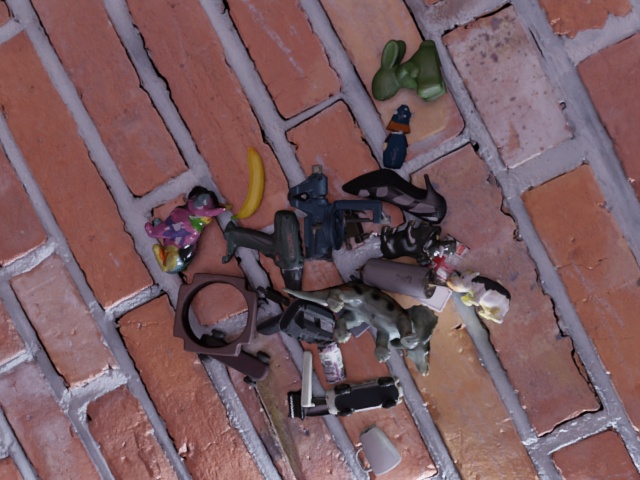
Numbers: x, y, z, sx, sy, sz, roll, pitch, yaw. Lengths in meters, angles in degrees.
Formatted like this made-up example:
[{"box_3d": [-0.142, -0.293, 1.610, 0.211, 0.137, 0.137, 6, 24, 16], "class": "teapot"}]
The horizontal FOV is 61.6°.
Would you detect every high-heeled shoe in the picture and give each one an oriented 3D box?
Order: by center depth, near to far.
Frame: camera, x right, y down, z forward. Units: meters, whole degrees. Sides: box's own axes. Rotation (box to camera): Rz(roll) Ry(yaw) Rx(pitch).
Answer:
[{"box_3d": [0.186, -0.097, 1.336, 0.249, 0.086, 0.145, -2, 128, 24], "class": "high-heeled shoe"}]

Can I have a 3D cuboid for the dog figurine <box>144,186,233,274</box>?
[{"box_3d": [-0.322, -0.028, 1.370, 0.219, 0.108, 0.191, -19, 95, 9], "class": "dog figurine"}]

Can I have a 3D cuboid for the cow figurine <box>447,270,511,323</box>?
[{"box_3d": [0.391, 0.119, 1.307, 0.167, 0.068, 0.098, 38, 82, -15], "class": "cow figurine"}]

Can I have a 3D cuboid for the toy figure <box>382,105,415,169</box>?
[{"box_3d": [0.187, -0.251, 1.309, 0.058, 0.064, 0.154, 13, 94, 43], "class": "toy figure"}]

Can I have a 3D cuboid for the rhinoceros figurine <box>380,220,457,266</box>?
[{"box_3d": [0.232, 0.008, 1.292, 0.191, 0.073, 0.112, -3, 83, 32], "class": "rhinoceros figurine"}]

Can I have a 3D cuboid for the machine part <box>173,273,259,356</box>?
[{"box_3d": [-0.263, 0.190, 1.377, 0.202, 0.087, 0.201, 5, 81, 2], "class": "machine part"}]

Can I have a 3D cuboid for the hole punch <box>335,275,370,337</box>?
[{"box_3d": [0.093, 0.170, 1.355, 0.116, 0.092, 0.142, -41, 87, 6], "class": "hole punch"}]

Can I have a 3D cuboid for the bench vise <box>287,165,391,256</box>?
[{"box_3d": [0.048, -0.072, 1.278, 0.241, 0.129, 0.223, 1, 85, 17], "class": "bench vise"}]

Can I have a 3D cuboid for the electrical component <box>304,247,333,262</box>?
[{"box_3d": [-0.003, -0.004, 1.362, 0.075, 0.047, 0.119, -2, 79, 6], "class": "electrical component"}]

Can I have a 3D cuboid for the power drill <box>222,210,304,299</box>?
[{"box_3d": [-0.143, 0.035, 1.370, 0.207, 0.086, 0.231, 7, 106, 10], "class": "power drill"}]

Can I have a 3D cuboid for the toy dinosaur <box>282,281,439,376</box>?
[{"box_3d": [0.120, 0.167, 1.264, 0.405, 0.192, 0.131, 33, 115, 1], "class": "toy dinosaur"}]

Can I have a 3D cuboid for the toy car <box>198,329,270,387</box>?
[{"box_3d": [-0.229, 0.310, 1.427, 0.202, 0.053, 0.089, 25, 84, 4], "class": "toy car"}]

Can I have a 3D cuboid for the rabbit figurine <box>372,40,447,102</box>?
[{"box_3d": [0.196, -0.391, 1.265, 0.170, 0.121, 0.159, -12, 102, 23], "class": "rabbit figurine"}]

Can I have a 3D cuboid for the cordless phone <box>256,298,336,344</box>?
[{"box_3d": [-0.064, 0.228, 1.388, 0.184, 0.146, 0.089, -28, 49, 36], "class": "cordless phone"}]

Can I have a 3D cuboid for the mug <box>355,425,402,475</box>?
[{"box_3d": [0.141, 0.545, 1.400, 0.109, 0.081, 0.107, -32, 81, 15], "class": "mug"}]

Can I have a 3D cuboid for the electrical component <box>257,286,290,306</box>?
[{"box_3d": [-0.121, 0.141, 1.385, 0.094, 0.063, 0.021, 28, 93, -12], "class": "electrical component"}]

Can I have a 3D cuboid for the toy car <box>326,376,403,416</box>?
[{"box_3d": [0.115, 0.400, 1.382, 0.202, 0.056, 0.073, -8, 90, -7], "class": "toy car"}]

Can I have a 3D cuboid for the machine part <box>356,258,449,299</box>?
[{"box_3d": [0.192, 0.091, 1.298, 0.244, 0.079, 0.079, 10, 99, 37], "class": "machine part"}]

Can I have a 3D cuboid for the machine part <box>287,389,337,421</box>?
[{"box_3d": [-0.019, 0.436, 1.424, 0.139, 0.039, 0.084, 0, 92, 9], "class": "machine part"}]

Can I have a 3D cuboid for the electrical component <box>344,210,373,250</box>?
[{"box_3d": [0.084, -0.033, 1.356, 0.078, 0.045, 0.102, -24, 90, 38], "class": "electrical component"}]
